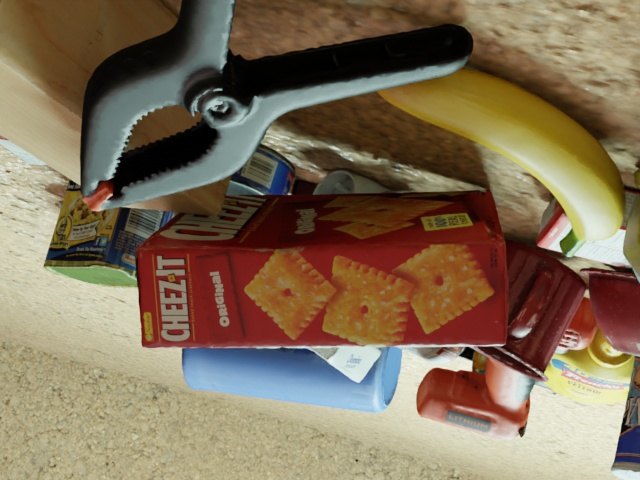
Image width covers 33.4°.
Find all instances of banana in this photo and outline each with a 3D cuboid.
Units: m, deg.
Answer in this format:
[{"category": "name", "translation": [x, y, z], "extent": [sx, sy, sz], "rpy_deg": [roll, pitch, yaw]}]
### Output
[{"category": "banana", "translation": [0.115, -0.046, 0.589], "extent": [0.070, 0.037, 0.197], "rpy_deg": [-30, 130, 30]}]

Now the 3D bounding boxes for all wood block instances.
[{"category": "wood block", "translation": [-0.134, -0.095, 0.604], "extent": [0.091, 0.090, 0.205], "rpy_deg": [7, 162, 32]}]

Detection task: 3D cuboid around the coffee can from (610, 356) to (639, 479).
[{"category": "coffee can", "translation": [0.305, 0.136, 0.881], "extent": [0.103, 0.140, 0.103], "rpy_deg": [15, 165, 4]}]

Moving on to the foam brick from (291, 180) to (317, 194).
[{"category": "foam brick", "translation": [-0.006, 0.001, 0.844], "extent": [0.051, 0.078, 0.053], "rpy_deg": [14, 167, 1]}]

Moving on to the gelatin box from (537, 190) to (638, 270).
[{"category": "gelatin box", "translation": [0.193, -0.008, 0.691], "extent": [0.089, 0.030, 0.073], "rpy_deg": [14, 164, 3]}]

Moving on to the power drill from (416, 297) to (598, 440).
[{"category": "power drill", "translation": [0.136, 0.096, 0.949], "extent": [0.184, 0.057, 0.188], "rpy_deg": [15, 140, 7]}]

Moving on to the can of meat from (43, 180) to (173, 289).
[{"category": "can of meat", "translation": [-0.157, -0.011, 0.803], "extent": [0.102, 0.084, 0.057], "rpy_deg": [-1, 160, 45]}]

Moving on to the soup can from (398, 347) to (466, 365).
[{"category": "soup can", "translation": [0.090, 0.075, 1.030], "extent": [0.102, 0.068, 0.069], "rpy_deg": [27, 162, -37]}]

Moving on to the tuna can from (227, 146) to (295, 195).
[{"category": "tuna can", "translation": [-0.064, -0.048, 0.811], "extent": [0.086, 0.033, 0.086], "rpy_deg": [16, 165, 4]}]

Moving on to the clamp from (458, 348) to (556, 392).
[{"category": "clamp", "translation": [0.215, 0.138, 1.178], "extent": [0.120, 0.039, 0.171], "rpy_deg": [26, 180, 42]}]

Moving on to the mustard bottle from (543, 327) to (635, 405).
[{"category": "mustard bottle", "translation": [0.259, 0.110, 0.997], "extent": [0.096, 0.058, 0.191], "rpy_deg": [20, 166, 10]}]

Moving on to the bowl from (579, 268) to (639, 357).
[{"category": "bowl", "translation": [0.261, 0.063, 0.762], "extent": [0.162, 0.055, 0.162], "rpy_deg": [13, 178, 0]}]

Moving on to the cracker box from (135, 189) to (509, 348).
[{"category": "cracker box", "translation": [0.009, 0.012, 0.681], "extent": [0.214, 0.072, 0.164], "rpy_deg": [0, -167, 8]}]

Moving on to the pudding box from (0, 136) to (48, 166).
[{"category": "pudding box", "translation": [-0.209, -0.088, 0.809], "extent": [0.090, 0.039, 0.113], "rpy_deg": [8, 166, 21]}]

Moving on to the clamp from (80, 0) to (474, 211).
[{"category": "clamp", "translation": [-0.039, -0.076, 0.523], "extent": [0.164, 0.036, 0.210], "rpy_deg": [23, 132, -35]}]

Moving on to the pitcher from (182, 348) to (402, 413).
[{"category": "pitcher", "translation": [-0.034, 0.127, 1.244], "extent": [0.243, 0.145, 0.149], "rpy_deg": [8, -154, 17]}]

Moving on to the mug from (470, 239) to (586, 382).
[{"category": "mug", "translation": [0.152, 0.050, 0.811], "extent": [0.093, 0.081, 0.117], "rpy_deg": [29, 173, 6]}]

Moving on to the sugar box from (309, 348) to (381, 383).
[{"category": "sugar box", "translation": [-0.029, 0.070, 1.060], "extent": [0.176, 0.048, 0.093], "rpy_deg": [37, 177, 29]}]
